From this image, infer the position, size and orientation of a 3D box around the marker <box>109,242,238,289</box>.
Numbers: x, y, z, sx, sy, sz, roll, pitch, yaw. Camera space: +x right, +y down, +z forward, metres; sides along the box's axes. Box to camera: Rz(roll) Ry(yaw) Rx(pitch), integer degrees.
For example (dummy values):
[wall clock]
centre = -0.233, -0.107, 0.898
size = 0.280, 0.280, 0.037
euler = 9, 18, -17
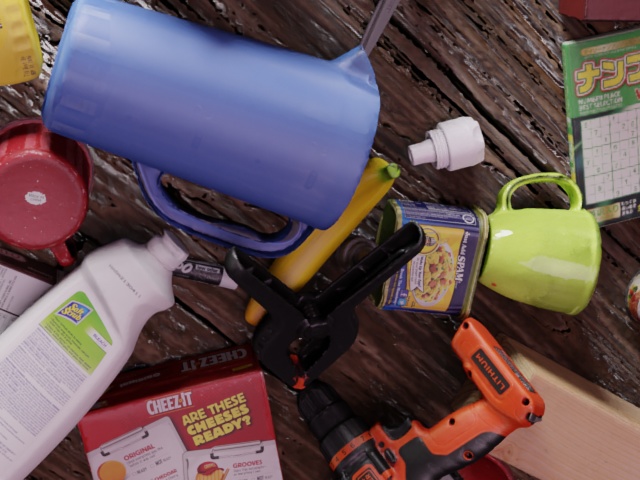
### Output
[marker]
centre = -0.129, 0.022, 0.918
size = 0.121, 0.020, 0.020
euler = 13, 107, -17

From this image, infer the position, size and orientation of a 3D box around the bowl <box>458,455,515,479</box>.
[bowl]
centre = 0.130, 0.285, 1.057
size = 0.162, 0.055, 0.162
euler = -4, 112, -11

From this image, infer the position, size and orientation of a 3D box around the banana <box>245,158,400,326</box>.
[banana]
centre = 0.002, -0.006, 0.912
size = 0.037, 0.069, 0.198
euler = 42, 114, 3

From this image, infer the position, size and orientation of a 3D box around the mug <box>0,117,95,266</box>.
[mug]
centre = -0.220, -0.032, 0.843
size = 0.093, 0.081, 0.117
euler = -19, 113, -6

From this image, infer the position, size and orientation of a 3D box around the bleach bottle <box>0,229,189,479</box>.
[bleach bottle]
centre = -0.199, 0.092, 0.858
size = 0.251, 0.068, 0.102
euler = -43, 100, 5

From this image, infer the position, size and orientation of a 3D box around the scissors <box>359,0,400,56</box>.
[scissors]
centre = 0.093, -0.229, 0.876
size = 0.096, 0.016, 0.202
euler = 9, 108, -16

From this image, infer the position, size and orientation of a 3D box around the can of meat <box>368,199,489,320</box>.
[can of meat]
centre = 0.094, 0.016, 0.947
size = 0.083, 0.057, 0.102
euler = 6, 109, -13

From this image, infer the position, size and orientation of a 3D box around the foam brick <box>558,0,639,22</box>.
[foam brick]
centre = 0.247, -0.212, 0.897
size = 0.078, 0.053, 0.051
euler = -1, 111, -12

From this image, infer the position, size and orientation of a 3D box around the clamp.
[clamp]
centre = -0.016, 0.061, 0.895
size = 0.164, 0.036, 0.210
euler = -3, 142, -22

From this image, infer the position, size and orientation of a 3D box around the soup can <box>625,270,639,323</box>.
[soup can]
centre = 0.340, 0.069, 0.997
size = 0.068, 0.102, 0.068
euler = -4, 111, -12

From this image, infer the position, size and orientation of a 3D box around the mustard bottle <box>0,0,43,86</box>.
[mustard bottle]
centre = -0.310, -0.149, 0.792
size = 0.191, 0.058, 0.096
euler = -14, 113, -8

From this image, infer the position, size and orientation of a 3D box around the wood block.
[wood block]
centre = 0.242, 0.184, 1.026
size = 0.206, 0.090, 0.091
euler = 28, 102, -20

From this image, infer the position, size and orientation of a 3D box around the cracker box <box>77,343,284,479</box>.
[cracker box]
centre = -0.117, 0.215, 0.967
size = 0.164, 0.072, 0.214
euler = -13, 112, -9

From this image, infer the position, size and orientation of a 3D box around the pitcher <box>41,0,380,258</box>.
[pitcher]
centre = -0.088, -0.093, 0.829
size = 0.242, 0.145, 0.149
euler = 16, 66, -14

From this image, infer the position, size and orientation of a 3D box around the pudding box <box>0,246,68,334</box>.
[pudding box]
centre = -0.249, 0.065, 0.898
size = 0.113, 0.039, 0.090
euler = 25, 104, -18

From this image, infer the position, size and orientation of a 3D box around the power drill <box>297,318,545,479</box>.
[power drill]
centre = 0.089, 0.156, 0.946
size = 0.188, 0.057, 0.184
euler = -43, 69, 11
